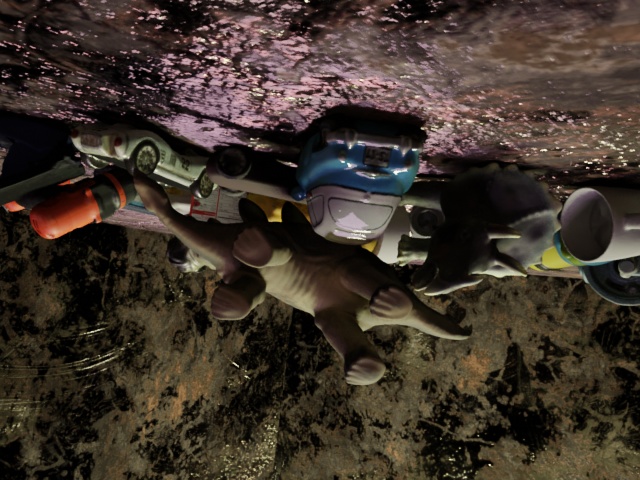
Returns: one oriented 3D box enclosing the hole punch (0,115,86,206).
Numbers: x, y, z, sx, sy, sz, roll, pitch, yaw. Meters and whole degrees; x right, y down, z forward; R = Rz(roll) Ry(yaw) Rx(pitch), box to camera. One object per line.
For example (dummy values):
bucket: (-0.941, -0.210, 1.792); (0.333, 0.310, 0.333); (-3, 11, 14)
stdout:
hole punch: (-0.338, -0.100, 0.614); (0.116, 0.092, 0.142); (-21, -178, -19)

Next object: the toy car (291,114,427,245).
toy car: (0.034, -0.047, 0.484); (0.109, 0.103, 0.162); (7, 178, -10)

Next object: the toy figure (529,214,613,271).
toy figure: (0.331, -0.001, 0.708); (0.082, 0.089, 0.180); (14, 177, -18)

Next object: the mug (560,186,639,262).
mug: (0.332, -0.021, 0.566); (0.107, 0.080, 0.109); (-4, 173, -15)

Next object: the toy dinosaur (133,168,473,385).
toy dinosaur: (0.021, 0.045, 0.568); (0.471, 0.105, 0.199); (30, -165, -24)

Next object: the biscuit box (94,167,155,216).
biscuit box: (-0.295, -0.076, 0.924); (0.063, 0.059, 0.202); (4, 175, 23)

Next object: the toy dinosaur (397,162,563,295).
toy dinosaur: (0.214, -0.010, 0.665); (0.192, 0.131, 0.404); (4, -178, 35)

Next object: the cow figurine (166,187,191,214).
cow figurine: (-0.208, -0.071, 0.833); (0.098, 0.068, 0.167); (1, 179, -24)

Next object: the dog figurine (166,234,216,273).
dog figurine: (-0.144, 0.029, 0.857); (0.190, 0.172, 0.121); (-27, -165, 50)

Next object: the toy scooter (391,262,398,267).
toy scooter: (0.121, 0.010, 1.097); (0.135, 0.075, 0.184); (-5, -147, -5)

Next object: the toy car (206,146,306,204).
toy car: (-0.032, -0.068, 0.632); (0.202, 0.053, 0.089); (11, 165, -5)

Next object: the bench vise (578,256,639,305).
bench vise: (0.475, 0.033, 0.755); (0.224, 0.128, 0.240); (4, -178, 37)

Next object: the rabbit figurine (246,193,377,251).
rabbit figurine: (-0.002, -0.002, 0.739); (0.173, 0.121, 0.162); (3, 180, 24)

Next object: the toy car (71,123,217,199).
toy car: (-0.185, -0.088, 0.601); (0.074, 0.056, 0.201); (13, 177, 20)
